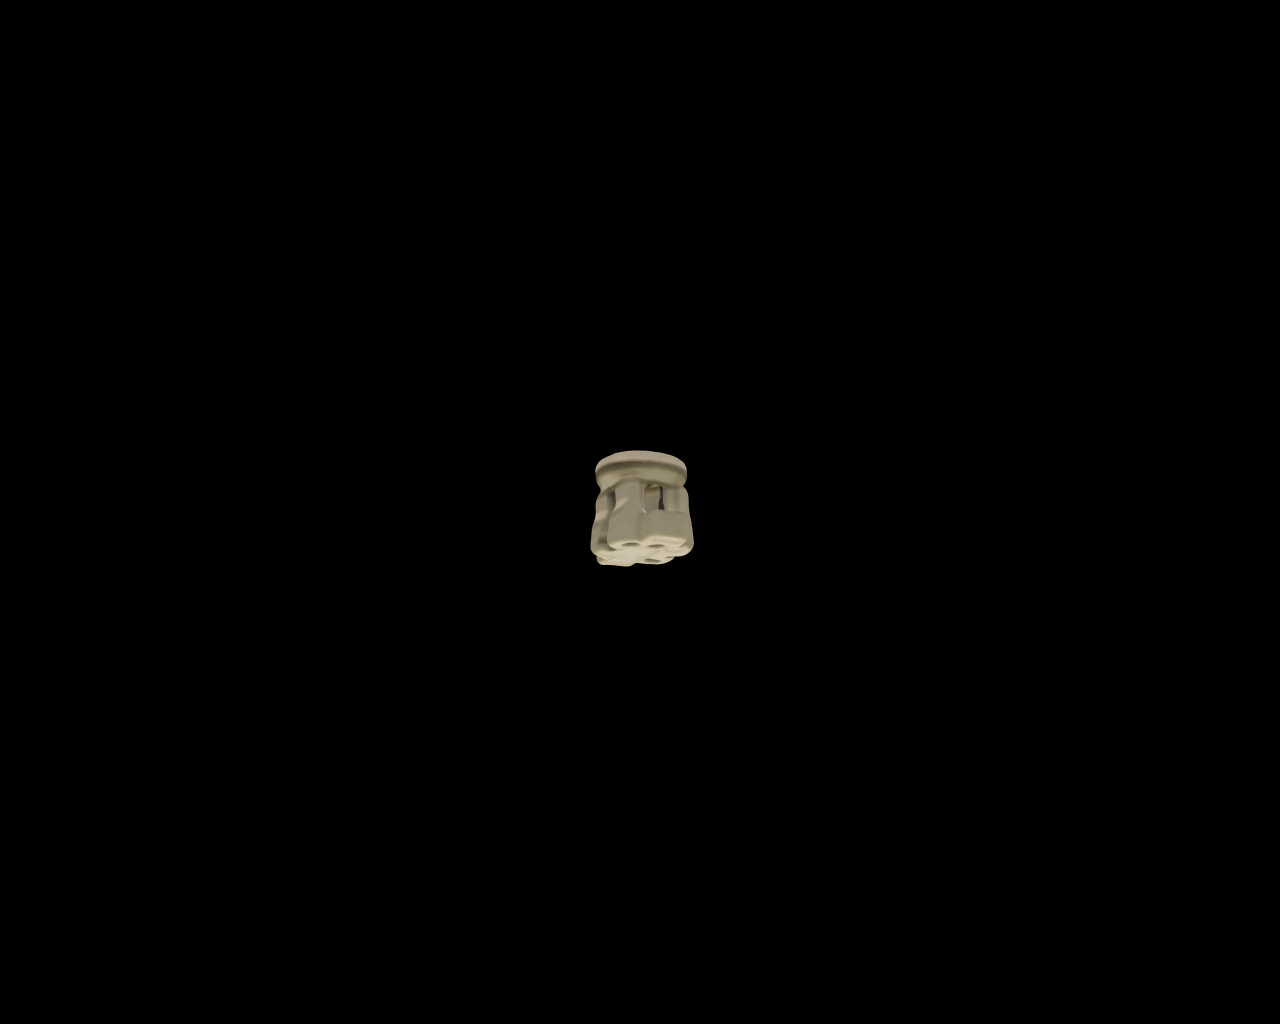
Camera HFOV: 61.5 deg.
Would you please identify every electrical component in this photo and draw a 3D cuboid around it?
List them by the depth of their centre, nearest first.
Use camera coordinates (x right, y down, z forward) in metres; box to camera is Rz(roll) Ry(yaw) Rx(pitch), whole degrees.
[{"bbox_3d":[0.001,-0.003,0.650,0.058,0.057,0.078,8,-18,-27],"label":"electrical component"}]
